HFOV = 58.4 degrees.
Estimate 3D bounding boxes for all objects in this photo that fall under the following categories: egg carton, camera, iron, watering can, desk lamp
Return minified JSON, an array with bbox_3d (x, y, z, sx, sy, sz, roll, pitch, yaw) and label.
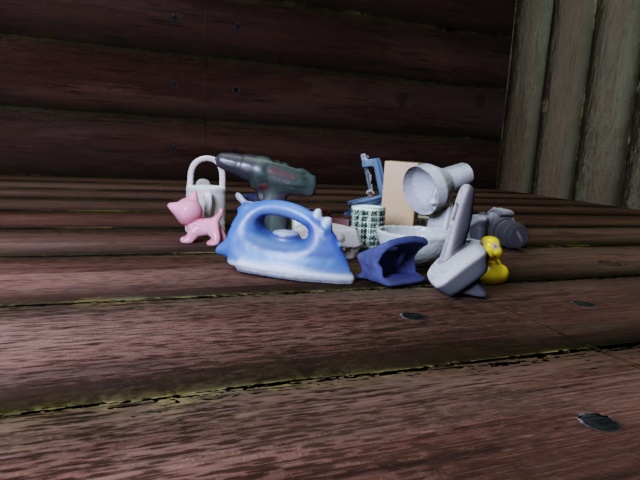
[{"bbox_3d":[0.011,0.004,1.216,0.151,0.069,0.107,-4,12,-37],"label":"egg carton"},{"bbox_3d":[0.462,-0.029,1.477,0.143,0.101,0.136,1,10,-15],"label":"camera"},{"bbox_3d":[-0.055,-0.007,1.043,0.257,0.141,0.119,7,10,20],"label":"iron"},{"bbox_3d":[-0.292,-0.117,1.453,0.101,0.194,0.172,-4,12,-38],"label":"watering can"},{"bbox_3d":[0.303,-0.085,1.410,0.204,0.213,0.117,-4,12,-35],"label":"desk lamp"}]

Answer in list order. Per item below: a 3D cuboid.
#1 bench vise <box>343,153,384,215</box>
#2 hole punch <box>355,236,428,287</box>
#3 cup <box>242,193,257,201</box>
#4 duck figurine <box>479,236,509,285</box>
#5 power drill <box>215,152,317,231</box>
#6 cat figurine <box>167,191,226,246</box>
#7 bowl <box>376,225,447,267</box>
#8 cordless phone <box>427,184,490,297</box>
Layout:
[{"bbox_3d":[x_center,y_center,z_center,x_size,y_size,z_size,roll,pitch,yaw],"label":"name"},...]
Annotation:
[{"bbox_3d":[0.174,-0.131,1.622,0.207,0.220,0.121,3,10,-3],"label":"bench vise"},{"bbox_3d":[0.127,0.031,1.033,0.109,0.091,0.100,-4,12,-38],"label":"hole punch"},{"bbox_3d":[-0.167,-0.080,1.573,0.117,0.095,0.092,6,10,17],"label":"cup"},{"bbox_3d":[0.325,0.034,1.100,0.077,0.086,0.105,8,11,26],"label":"duck figurine"},{"bbox_3d":[-0.124,-0.088,1.298,0.230,0.208,0.075,2,10,-10],"label":"power drill"},{"bbox_3d":[-0.278,-0.052,1.301,0.127,0.118,0.067,5,10,7],"label":"cat figurine"},{"bbox_3d":[0.198,0.016,1.199,0.167,0.075,0.167,3,10,0],"label":"bowl"},{"bbox_3d":[0.243,-0.002,0.988,0.094,0.185,0.147,3,10,-1],"label":"cordless phone"}]
